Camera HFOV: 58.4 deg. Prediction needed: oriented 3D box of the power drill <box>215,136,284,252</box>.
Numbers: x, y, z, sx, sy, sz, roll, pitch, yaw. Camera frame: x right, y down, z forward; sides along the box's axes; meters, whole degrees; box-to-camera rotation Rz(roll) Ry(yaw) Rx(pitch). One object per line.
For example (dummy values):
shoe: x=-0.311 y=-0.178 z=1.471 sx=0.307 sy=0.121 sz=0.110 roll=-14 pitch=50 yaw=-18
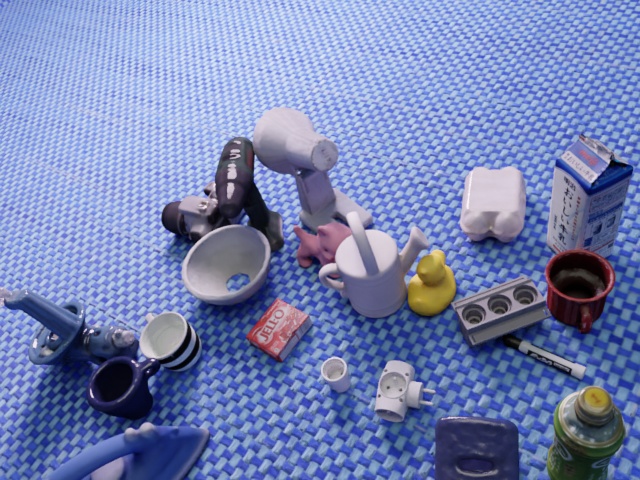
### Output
power drill: x=-0.131 y=-0.071 z=1.045 sx=0.075 sy=0.209 sz=0.229 roll=-14 pitch=49 yaw=6

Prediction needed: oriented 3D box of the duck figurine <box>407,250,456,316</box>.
duck figurine: x=0.176 y=0.063 z=0.920 sx=0.077 sy=0.086 sz=0.105 roll=16 pitch=58 yaw=28

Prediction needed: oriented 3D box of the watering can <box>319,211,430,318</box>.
watering can: x=0.083 y=0.028 z=0.906 sx=0.173 sy=0.194 sz=0.100 roll=-33 pitch=50 yaw=-11

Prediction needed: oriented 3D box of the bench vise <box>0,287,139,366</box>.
bench vise: x=-0.413 y=0.137 z=0.953 sx=0.207 sy=0.220 sz=0.121 roll=-14 pitch=49 yaw=6

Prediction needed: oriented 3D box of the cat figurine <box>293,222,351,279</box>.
cat figurine: x=0.009 y=0.004 z=1.001 sx=0.127 sy=0.118 sz=0.067 roll=16 pitch=58 yaw=28

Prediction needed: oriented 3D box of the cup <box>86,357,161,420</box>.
cup: x=-0.296 y=0.239 z=0.915 sx=0.118 sy=0.095 sz=0.091 roll=-31 pitch=49 yaw=-9

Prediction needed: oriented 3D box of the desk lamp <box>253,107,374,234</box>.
desk lamp: x=-0.014 y=-0.125 z=1.050 sx=0.118 sy=0.214 sz=0.202 roll=-39 pitch=51 yaw=-16

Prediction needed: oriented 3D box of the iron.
iron: x=-0.293 y=0.324 z=0.811 sx=0.258 sy=0.142 sz=0.118 roll=-34 pitch=50 yaw=-11

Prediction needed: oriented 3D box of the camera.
camera: x=-0.241 y=-0.056 z=1.140 sx=0.136 sy=0.101 sz=0.143 roll=11 pitch=55 yaw=25

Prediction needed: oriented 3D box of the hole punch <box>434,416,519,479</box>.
hole punch: x=0.201 y=0.283 z=0.725 sx=0.108 sy=0.091 sz=0.101 roll=-2 pitch=51 yaw=16

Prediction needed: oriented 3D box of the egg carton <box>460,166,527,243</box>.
egg carton: x=0.303 y=-0.064 z=0.998 sx=0.107 sy=0.069 sz=0.150 roll=2 pitch=52 yaw=19

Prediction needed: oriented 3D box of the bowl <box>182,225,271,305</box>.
bowl: x=-0.159 y=0.057 z=1.037 sx=0.167 sy=0.075 sz=0.167 roll=-9 pitch=49 yaw=10
